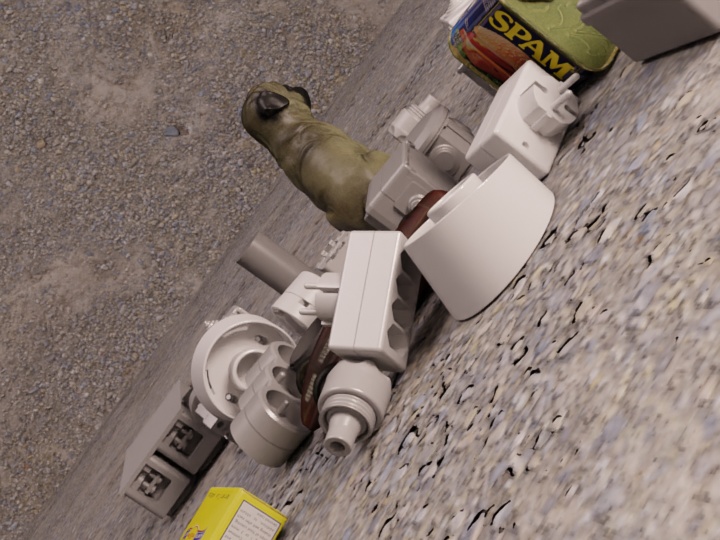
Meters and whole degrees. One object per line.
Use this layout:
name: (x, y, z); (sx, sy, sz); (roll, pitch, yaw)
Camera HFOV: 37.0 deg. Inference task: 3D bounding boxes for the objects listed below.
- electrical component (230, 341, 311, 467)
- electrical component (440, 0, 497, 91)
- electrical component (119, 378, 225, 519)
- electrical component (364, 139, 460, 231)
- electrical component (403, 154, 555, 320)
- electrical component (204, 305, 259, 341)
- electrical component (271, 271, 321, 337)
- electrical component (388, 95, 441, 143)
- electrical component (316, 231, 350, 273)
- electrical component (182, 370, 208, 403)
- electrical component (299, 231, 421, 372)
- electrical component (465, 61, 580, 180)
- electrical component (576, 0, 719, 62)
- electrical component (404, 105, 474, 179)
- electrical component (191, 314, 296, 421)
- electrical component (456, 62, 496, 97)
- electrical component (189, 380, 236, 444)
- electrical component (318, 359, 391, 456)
electrical component: (-0.076, 0.118, 0.870); (0.073, 0.052, 0.138); (-51, 11, 16)
electrical component: (0.115, -0.196, 0.921); (0.048, 0.099, 0.099); (-40, 12, 9)
electrical component: (-0.202, 0.192, 1.172); (0.105, 0.060, 0.186); (-54, 10, -3)
electrical component: (0.042, -0.056, 0.883); (0.061, 0.062, 0.096); (-50, 11, 18)
electrical component: (0.077, -0.024, 0.681); (0.099, 0.064, 0.099); (-41, 3, 3)
electrical component: (-0.110, 0.077, 1.034); (0.061, 0.096, 0.061); (-55, 9, -6)
electrical component: (-0.049, 0.034, 1.023); (0.047, 0.055, 0.055); (-53, 9, -18)
electrical component: (0.065, -0.167, 1.202); (0.062, 0.043, 0.043); (-51, 10, 8)
electrical component: (0.000, 0.000, 0.885); (0.042, 0.064, 0.081); (-53, 10, -5)
electrical component: (-0.133, 0.110, 1.121); (0.099, 0.064, 0.099); (-51, 10, 13)
electrical component: (-0.005, 0.020, 0.719); (0.076, 0.047, 0.083); (1, 69, 25)
electrical component: (0.122, -0.106, 0.728); (0.076, 0.047, 0.083); (-41, 16, 51)
electrical component: (0.196, -0.188, 0.638); (0.108, 0.056, 0.109); (-55, 10, -5)
electrical component: (0.066, -0.102, 0.961); (0.080, 0.051, 0.080); (-51, 10, 13)
electrical component: (-0.101, 0.089, 0.963); (0.099, 0.099, 0.064); (-56, 17, -12)
electrical component: (0.139, -0.217, 1.019); (0.099, 0.048, 0.099); (-49, 11, 24)
electrical component: (-0.133, 0.134, 1.031); (0.055, 0.066, 0.048); (29, 82, 46)
electrical component: (-0.006, 0.089, 0.675); (0.043, 0.043, 0.062); (-46, 14, 39)
